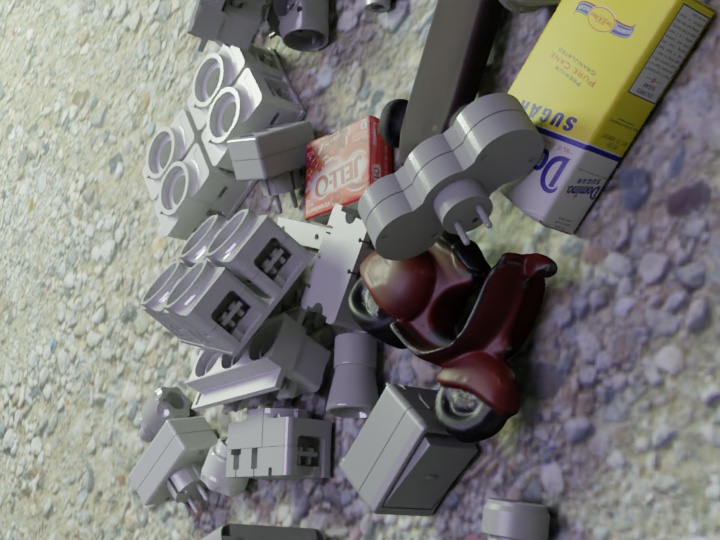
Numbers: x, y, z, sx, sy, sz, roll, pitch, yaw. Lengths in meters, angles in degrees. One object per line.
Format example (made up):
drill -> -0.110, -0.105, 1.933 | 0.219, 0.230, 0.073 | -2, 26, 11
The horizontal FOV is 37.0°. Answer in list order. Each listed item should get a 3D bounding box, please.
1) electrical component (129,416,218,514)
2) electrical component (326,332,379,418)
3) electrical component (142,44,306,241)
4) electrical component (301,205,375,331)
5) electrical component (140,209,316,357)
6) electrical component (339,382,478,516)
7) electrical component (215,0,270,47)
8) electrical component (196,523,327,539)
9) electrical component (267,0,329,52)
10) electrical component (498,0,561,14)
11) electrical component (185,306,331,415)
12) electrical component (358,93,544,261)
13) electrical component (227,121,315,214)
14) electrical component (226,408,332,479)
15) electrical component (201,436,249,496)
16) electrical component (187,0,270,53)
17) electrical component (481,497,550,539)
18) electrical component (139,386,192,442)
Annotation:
electrical component -> -0.167, 0.195, 1.020 | 0.075, 0.047, 0.083 | 51, 119, 29
electrical component -> -0.004, 0.083, 0.867 | 0.044, 0.044, 0.065 | -20, 60, 45
electrical component -> -0.144, -0.127, 1.073 | 0.186, 0.060, 0.105 | -50, 46, 28
electrical component -> 0.000, 0.000, 0.873 | 0.050, 0.056, 0.089 | 28, 101, 49
electrical component -> -0.124, 0.009, 0.936 | 0.105, 0.060, 0.186 | -53, 18, -14
electrical component -> 0.035, 0.140, 0.788 | 0.061, 0.062, 0.096 | 47, 115, 45
electrical component -> -0.124, -0.262, 1.103 | 0.065, 0.044, 0.044 | -45, 49, 26
electrical component -> -0.079, 0.248, 0.850 | 0.057, 0.113, 0.078 | -37, 53, 33
electrical component -> -0.063, -0.245, 1.024 | 0.079, 0.044, 0.077 | -20, 64, 46
electrical component -> 0.130, -0.226, 0.769 | 0.051, 0.080, 0.080 | 6, 84, 45
electrical component -> -0.087, 0.084, 0.935 | 0.121, 0.063, 0.078 | -20, 42, 45
electrical component -> 0.066, -0.050, 0.729 | 0.138, 0.052, 0.073 | -38, 53, 20
electrical component -> -0.074, -0.091, 0.984 | 0.047, 0.066, 0.076 | 3, 111, 49
electrical component -> -0.069, 0.148, 0.915 | 0.089, 0.050, 0.055 | -14, 70, 47
electrical component -> -0.115, 0.168, 0.969 | 0.043, 0.043, 0.062 | 31, 103, 49
electrical component -> -0.117, -0.271, 1.027 | 0.078, 0.063, 0.121 | 129, 154, -53
electrical component -> 0.102, 0.181, 0.712 | 0.045, 0.045, 0.055 | -2, 78, 49
electrical component -> -0.199, 0.147, 1.072 | 0.062, 0.043, 0.043 | -48, 48, 30
